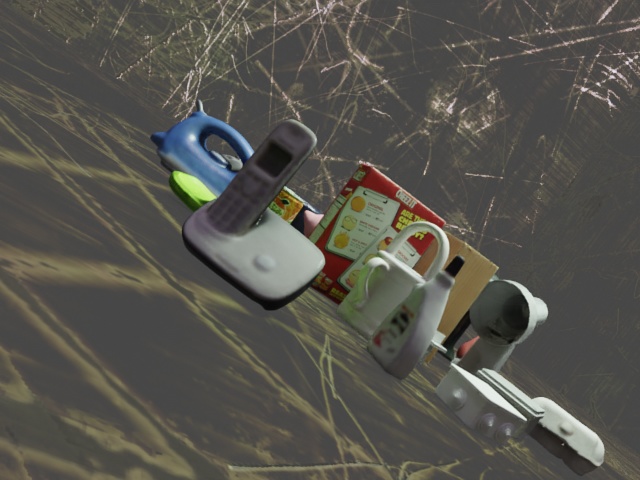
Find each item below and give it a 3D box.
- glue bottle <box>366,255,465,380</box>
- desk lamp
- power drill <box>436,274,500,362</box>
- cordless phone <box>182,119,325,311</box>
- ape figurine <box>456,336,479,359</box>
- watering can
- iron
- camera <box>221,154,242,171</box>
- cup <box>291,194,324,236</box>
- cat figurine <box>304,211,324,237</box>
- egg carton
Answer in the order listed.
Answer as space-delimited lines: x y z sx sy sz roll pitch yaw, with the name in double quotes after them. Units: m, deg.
0.131 0.091 0.738 0.037 0.173 0.078 33 5 -29 "glue bottle"
0.350 0.188 1.111 0.117 0.213 0.204 39 5 38 "desk lamp"
0.320 0.158 1.248 0.075 0.208 0.230 37 4 14 "power drill"
-0.044 -0.030 0.617 0.147 0.185 0.094 37 4 13 "cordless phone"
0.367 0.256 1.326 0.076 0.092 0.078 37 5 21 "ape figurine"
0.123 0.060 0.877 0.100 0.194 0.173 37 4 19 "watering can"
-0.182 -0.145 1.074 0.258 0.141 0.119 36 4 10 "iron"
-0.166 -0.133 1.339 0.136 0.101 0.143 37 5 20 "camera"
-0.055 -0.044 1.281 0.091 0.095 0.118 37 5 21 "cup"
0.010 0.004 1.113 0.127 0.117 0.067 37 4 16 "cat figurine"
0.419 0.338 0.997 0.150 0.069 0.107 38 5 27 "egg carton"
